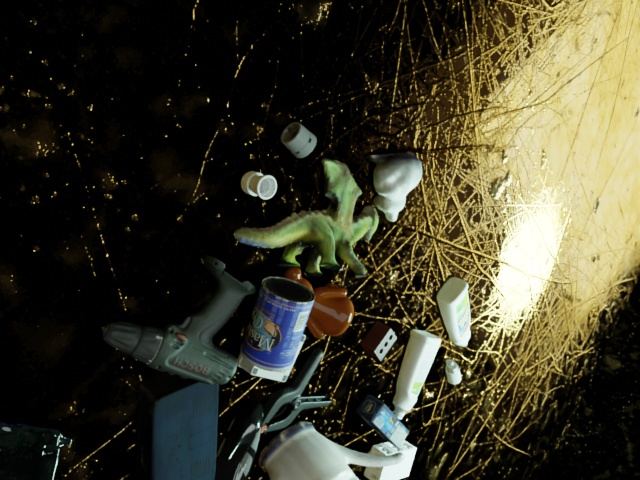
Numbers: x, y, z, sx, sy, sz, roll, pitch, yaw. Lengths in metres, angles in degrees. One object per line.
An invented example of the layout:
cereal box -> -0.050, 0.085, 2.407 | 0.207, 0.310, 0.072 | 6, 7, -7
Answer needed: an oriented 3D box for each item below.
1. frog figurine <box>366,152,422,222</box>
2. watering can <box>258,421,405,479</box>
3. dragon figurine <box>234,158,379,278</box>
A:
frog figurine -> 0.174, -0.119, 1.179 | 0.138, 0.122, 0.158 | -18, 105, -61
watering can -> 0.014, 0.500, 1.145 | 0.350, 0.227, 0.102 | -14, 132, -42
dragon figurine -> 0.003, -0.054, 1.068 | 0.406, 0.122, 0.246 | 26, 67, -47
